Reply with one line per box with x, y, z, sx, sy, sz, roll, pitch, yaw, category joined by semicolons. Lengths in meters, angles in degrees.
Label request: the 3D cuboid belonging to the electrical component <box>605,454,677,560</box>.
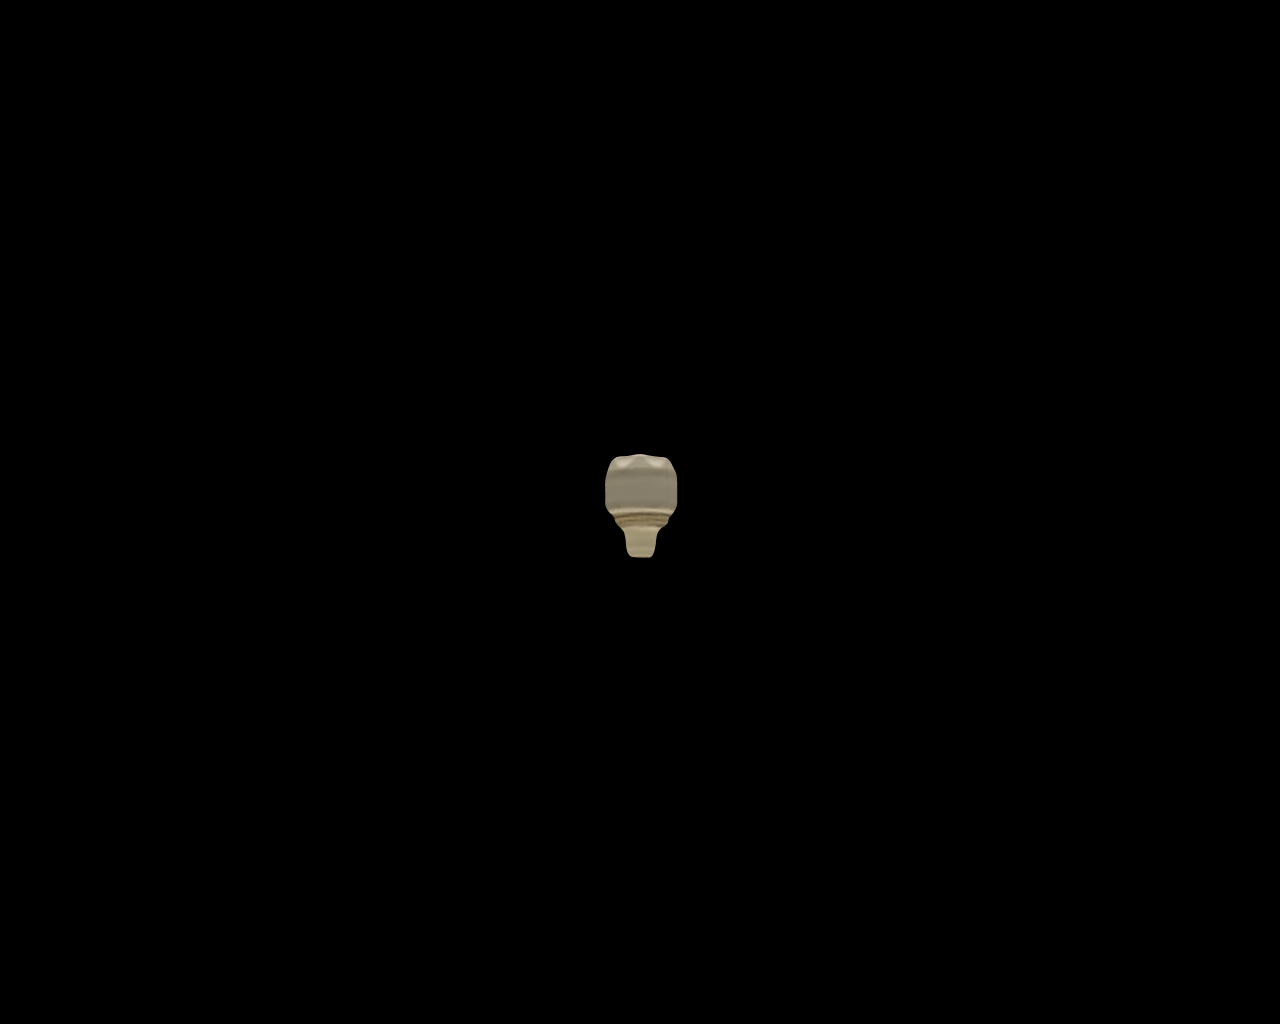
0.001;-0.003;0.650;0.043;0.062;0.043;0;-7;0;electrical component
